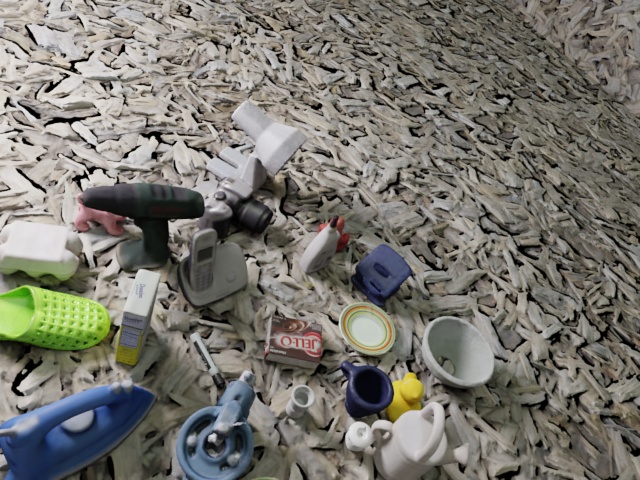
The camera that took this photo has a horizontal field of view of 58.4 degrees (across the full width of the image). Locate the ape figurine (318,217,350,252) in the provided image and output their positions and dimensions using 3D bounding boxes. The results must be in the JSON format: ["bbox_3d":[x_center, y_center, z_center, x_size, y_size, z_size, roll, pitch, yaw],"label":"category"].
[{"bbox_3d":[0.034,-0.019,1.353,0.077,0.092,0.076,36,47,10],"label":"ape figurine"}]

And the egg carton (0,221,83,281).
[{"bbox_3d":[-0.536,0.021,1.093,0.150,0.069,0.107,7,49,-17],"label":"egg carton"}]

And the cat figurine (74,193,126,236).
[{"bbox_3d":[-0.436,-0.072,1.182,0.128,0.117,0.067,7,49,-18],"label":"cat figurine"}]

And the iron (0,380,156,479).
[{"bbox_3d":[-0.372,0.274,0.894,0.259,0.141,0.118,-22,62,-35],"label":"iron"}]

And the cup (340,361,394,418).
[{"bbox_3d":[0.074,0.292,1.098,0.117,0.095,0.092,41,48,14],"label":"cup"}]

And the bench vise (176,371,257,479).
[{"bbox_3d":[-0.159,0.287,0.918,0.122,0.219,0.207,12,48,-12],"label":"bench vise"}]

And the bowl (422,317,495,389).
[{"bbox_3d":[0.286,0.254,1.235,0.168,0.074,0.167,12,48,-13],"label":"bowl"}]

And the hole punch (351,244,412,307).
[{"bbox_3d":[0.142,0.080,1.313,0.108,0.091,0.101,44,49,17],"label":"hole punch"}]

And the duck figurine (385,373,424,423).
[{"bbox_3d":[0.174,0.313,1.129,0.077,0.086,0.104,15,47,-10],"label":"duck figurine"}]

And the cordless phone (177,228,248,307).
[{"bbox_3d":[-0.205,0.037,1.139,0.148,0.185,0.094,-25,64,-37],"label":"cordless phone"}]

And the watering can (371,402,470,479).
[{"bbox_3d":[0.182,0.357,1.019,0.173,0.194,0.101,6,49,-18],"label":"watering can"}]

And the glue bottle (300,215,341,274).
[{"bbox_3d":[0.012,0.005,1.267,0.078,0.173,0.037,-20,61,-35],"label":"glue bottle"}]

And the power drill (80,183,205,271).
[{"bbox_3d":[-0.346,-0.032,1.122,0.230,0.208,0.075,-9,55,-29],"label":"power drill"}]

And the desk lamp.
[{"bbox_3d":[-0.149,-0.213,1.359,0.203,0.213,0.118,31,46,5],"label":"desk lamp"}]

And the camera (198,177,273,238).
[{"bbox_3d":[-0.183,-0.069,1.299,0.136,0.100,0.143,31,46,5],"label":"camera"}]
